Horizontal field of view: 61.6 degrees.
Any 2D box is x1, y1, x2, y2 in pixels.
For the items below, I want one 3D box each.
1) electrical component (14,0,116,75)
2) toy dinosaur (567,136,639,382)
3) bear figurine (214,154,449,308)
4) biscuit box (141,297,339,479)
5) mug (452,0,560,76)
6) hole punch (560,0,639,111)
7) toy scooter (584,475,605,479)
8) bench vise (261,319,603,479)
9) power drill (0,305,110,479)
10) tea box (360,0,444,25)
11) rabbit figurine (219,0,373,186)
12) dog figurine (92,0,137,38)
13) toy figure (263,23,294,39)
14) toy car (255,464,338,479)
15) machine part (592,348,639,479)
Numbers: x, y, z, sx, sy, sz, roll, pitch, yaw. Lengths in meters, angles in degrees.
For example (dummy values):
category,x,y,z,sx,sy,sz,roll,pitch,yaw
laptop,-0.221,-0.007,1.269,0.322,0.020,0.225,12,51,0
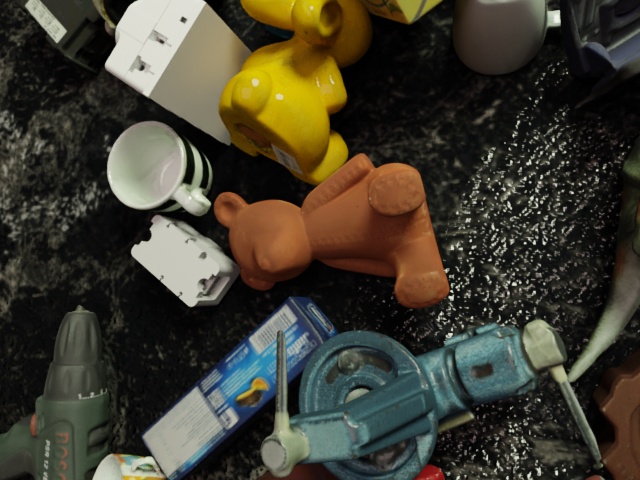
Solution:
category,x,y,z,sx,sy,sz,roll,pitch,yaw
electrical component,-0.262,-0.277,0.612,0.134,0.058,0.115,-43,77,8
toy dinosaur,0.312,-0.074,0.384,0.405,0.192,0.131,-39,111,23
bear figurine,-0.001,-0.002,0.469,0.196,0.132,0.120,-12,110,9
biscuit box,-0.072,0.139,0.508,0.202,0.062,0.059,-43,74,8
mug,0.163,-0.195,0.449,0.110,0.107,0.080,5,87,19
hole punch,0.251,-0.176,0.415,0.142,0.115,0.092,-35,82,13
toy scooter,0.187,0.255,0.408,0.184,0.075,0.135,-19,87,12
bench vise,0.059,0.119,0.388,0.224,0.240,0.129,-15,79,33
power drill,-0.318,0.196,0.574,0.207,0.086,0.232,-9,85,8
tea box,0.056,-0.243,0.445,0.068,0.170,0.098,-35,113,11
rabbit figurine,-0.018,-0.164,0.492,0.122,0.162,0.173,31,76,29
dog figurine,-0.144,-0.303,0.559,0.172,0.121,0.190,-15,39,32
toy figure,-0.015,-0.281,0.540,0.064,0.058,0.154,17,87,-20
toy car,-0.065,0.258,0.499,0.202,0.053,0.089,-37,60,11
machine part,0.300,0.145,0.400,0.180,0.056,0.179,-1,85,17
